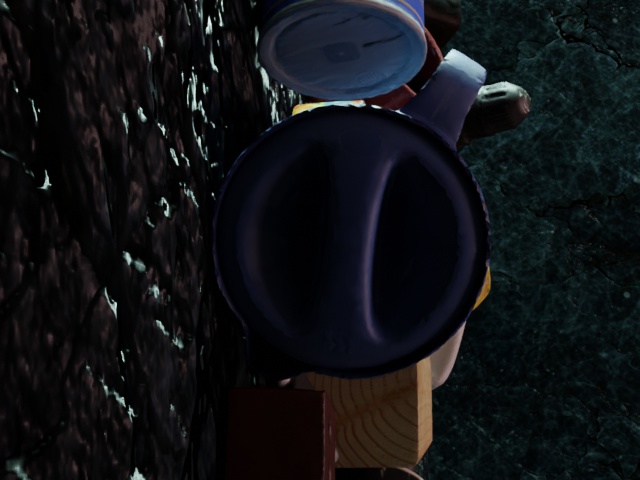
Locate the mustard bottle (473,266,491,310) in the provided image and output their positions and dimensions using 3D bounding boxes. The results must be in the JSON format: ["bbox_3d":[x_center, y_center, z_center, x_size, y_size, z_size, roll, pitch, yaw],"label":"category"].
[{"bbox_3d":[0.067,0.058,0.913,0.191,0.058,0.096,-40,113,-35],"label":"mustard bottle"}]

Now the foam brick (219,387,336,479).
[{"bbox_3d":[-0.020,0.116,0.527,0.053,0.051,0.078,70,20,-67],"label":"foam brick"}]

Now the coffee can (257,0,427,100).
[{"bbox_3d":[0.014,-0.174,0.671,0.103,0.103,0.140,71,19,-64],"label":"coffee can"}]

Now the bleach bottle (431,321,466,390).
[{"bbox_3d":[0.084,0.117,1.095,0.251,0.068,0.102,114,-6,-74],"label":"bleach bottle"}]

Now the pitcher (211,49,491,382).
[{"bbox_3d":[0.029,-0.022,0.616,0.242,0.149,0.145,-62,139,-81],"label":"pitcher"}]

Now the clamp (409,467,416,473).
[{"bbox_3d":[0.061,0.232,0.986,0.165,0.036,0.210,-61,-141,45],"label":"clamp"}]

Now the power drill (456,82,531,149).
[{"bbox_3d":[0.076,-0.049,0.862,0.057,0.185,0.187,57,33,-33],"label":"power drill"}]

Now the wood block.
[{"bbox_3d":[0.029,0.106,0.742,0.206,0.091,0.090,43,46,-79],"label":"wood block"}]

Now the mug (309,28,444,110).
[{"bbox_3d":[0.047,-0.117,0.844,0.093,0.082,0.117,1,66,-52],"label":"mug"}]
